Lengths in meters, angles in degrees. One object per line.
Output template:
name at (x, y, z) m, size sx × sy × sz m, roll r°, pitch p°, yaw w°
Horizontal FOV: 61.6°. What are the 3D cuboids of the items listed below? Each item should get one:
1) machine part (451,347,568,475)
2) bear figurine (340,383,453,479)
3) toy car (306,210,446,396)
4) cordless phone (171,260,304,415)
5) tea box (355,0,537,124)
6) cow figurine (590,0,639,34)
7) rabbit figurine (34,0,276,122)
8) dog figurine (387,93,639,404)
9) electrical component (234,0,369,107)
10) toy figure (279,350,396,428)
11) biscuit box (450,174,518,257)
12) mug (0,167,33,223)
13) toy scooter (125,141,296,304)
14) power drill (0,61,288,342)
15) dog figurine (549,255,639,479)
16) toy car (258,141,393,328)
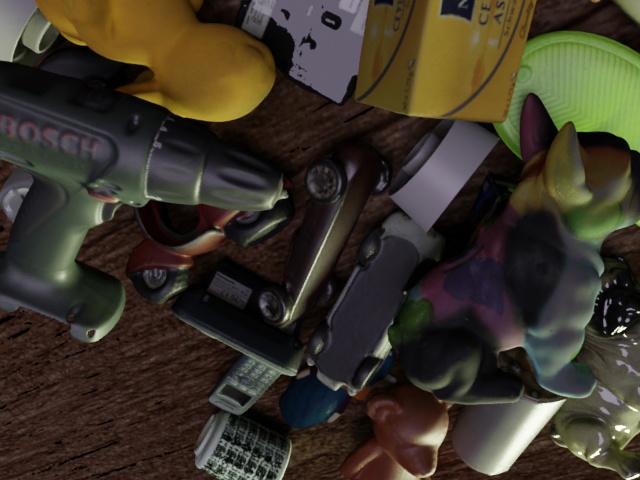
machine part at (0.194, 0.174, 0.561) m, size 0.079 × 0.079 × 0.243 m, roll 9°, pitch 136°, yaw 3°
bear figurine at (0.098, 0.245, 0.593) m, size 0.120 × 0.132 × 0.195 m, roll -4°, pitch 141°, yaw -18°
toy car at (0.052, 0.067, 0.536) m, size 0.074 × 0.056 × 0.201 m, roll 33°, pitch 110°, yaw 16°
cordless phone at (-0.109, 0.124, 0.600) m, size 0.146 × 0.089 × 0.184 m, roll 29°, pitch 130°, yaw -9°
tea box at (0.091, -0.170, 0.362) m, size 0.098 × 0.068 × 0.169 m, roll -6°, pitch 115°, yaw -31°
cow figurine at (0.233, -0.213, 0.358) m, size 0.195 × 0.085 × 0.127 m, roll 39°, pitch 123°, yaw -11°
rabbit figurine at (-0.117, -0.143, 0.386) m, size 0.173 × 0.122 × 0.162 m, roll 36°, pitch 123°, yaw -6°
dog figurine at (0.143, 0.008, 0.408) m, size 0.192 × 0.108 × 0.219 m, roll -5°, pitch 117°, yaw 6°
electrical component at (0.009, -0.176, 0.424) m, size 0.134 × 0.058 × 0.114 m, roll 27°, pitch 121°, yaw -8°
toy figure at (0.021, 0.159, 0.611) m, size 0.154 × 0.058 × 0.064 m, roll -36°, pitch 115°, yaw 18°
biscuit box at (0.156, 0.041, 0.523) m, size 0.063 × 0.059 × 0.202 m, roll 16°, pitch 119°, yaw -3°
mug at (-0.254, -0.049, 0.504) m, size 0.110 × 0.107 × 0.080 m, roll -13°, pitch 115°, yaw 13°
toy scooter at (-0.121, -0.036, 0.509) m, size 0.184 × 0.075 × 0.135 m, roll -31°, pitch 82°, yaw 8°
power drill at (-0.163, -0.015, 0.399) m, size 0.232 × 0.086 × 0.207 m, roll 24°, pitch 131°, yaw -11°
dog figurine at (0.270, 0.121, 0.543) m, size 0.172 × 0.121 × 0.190 m, roll -38°, pitch 93°, yaw 22°
toy car at (-0.001, -0.002, 0.505) m, size 0.053 × 0.089 × 0.202 m, roll 38°, pitch 122°, yaw 22°
